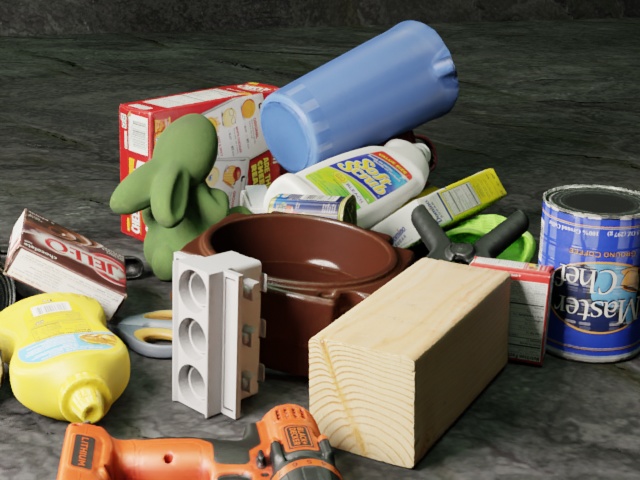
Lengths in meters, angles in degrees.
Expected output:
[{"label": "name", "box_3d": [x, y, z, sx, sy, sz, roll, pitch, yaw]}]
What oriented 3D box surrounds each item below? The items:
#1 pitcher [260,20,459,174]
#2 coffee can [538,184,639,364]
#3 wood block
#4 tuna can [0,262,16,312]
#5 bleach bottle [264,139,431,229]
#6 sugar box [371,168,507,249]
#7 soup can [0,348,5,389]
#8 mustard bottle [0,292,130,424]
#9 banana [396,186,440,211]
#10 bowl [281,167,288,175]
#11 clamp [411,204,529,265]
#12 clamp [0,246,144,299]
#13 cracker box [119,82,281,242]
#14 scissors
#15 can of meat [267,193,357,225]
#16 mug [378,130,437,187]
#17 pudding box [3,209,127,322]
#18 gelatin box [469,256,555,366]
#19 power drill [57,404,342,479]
[{"label": "pitcher", "box_3d": [0.042, -0.172, 1.337, 0.242, 0.149, 0.145, -29, 60, -31]}, {"label": "coffee can", "box_3d": [0.252, 0.029, 0.987, 0.103, 0.140, 0.103, 0, 19, 0]}, {"label": "wood block", "box_3d": [0.079, 0.092, 0.876, 0.090, 0.091, 0.205, 10, 21, 28]}, {"label": "tuna can", "box_3d": [-0.318, 0.058, 0.975, 0.034, 0.086, 0.086, 8, 20, 22]}, {"label": "bleach bottle", "box_3d": [0.049, -0.068, 1.262, 0.102, 0.068, 0.250, 46, 43, 10]}, {"label": "sugar box", "box_3d": [0.137, -0.030, 1.249, 0.094, 0.048, 0.175, -34, -5, 41]}, {"label": "soup can", "box_3d": [-0.315, 0.107, 0.857, 0.069, 0.068, 0.102, 18, 25, 41]}, {"label": "mustard bottle", "box_3d": [-0.210, 0.102, 0.888, 0.096, 0.058, 0.192, -8, 20, -22]}, {"label": "banana", "box_3d": [0.108, -0.039, 1.346, 0.197, 0.037, 0.070, -17, 28, -42]}, {"label": "bowl", "box_3d": [-0.053, -0.102, 1.501, 0.162, 0.055, 0.162, 0, 19, 0]}, {"label": "clamp", "box_3d": [0.149, 0.018, 1.049, 0.120, 0.039, 0.171, -6, 39, 11]}, {"label": "clamp", "box_3d": [-0.313, 0.034, 1.115, 0.210, 0.036, 0.164, 7, 13, 17]}, {"label": "cracker box", "box_3d": [-0.146, -0.100, 1.326, 0.072, 0.164, 0.213, 20, 27, 40]}, {"label": "scissors", "box_3d": [-0.201, 0.086, 1.002, 0.201, 0.016, 0.096, -1, 19, -3]}, {"label": "can of meat", "box_3d": [-0.007, 0.001, 1.127, 0.084, 0.102, 0.057, 4, 18, 17]}, {"label": "mug", "box_3d": [0.104, -0.106, 1.432, 0.117, 0.081, 0.093, -17, 8, -18]}, {"label": "pudding box", "box_3d": [-0.240, 0.024, 1.016, 0.113, 0.039, 0.090, 26, 15, -21]}, {"label": "gelatin box", "box_3d": [0.170, 0.064, 0.963, 0.073, 0.089, 0.030, 8, 21, 18]}, {"label": "power drill", "box_3d": [-0.077, 0.168, 0.705, 0.187, 0.057, 0.184, 0, 15, -9]}]
